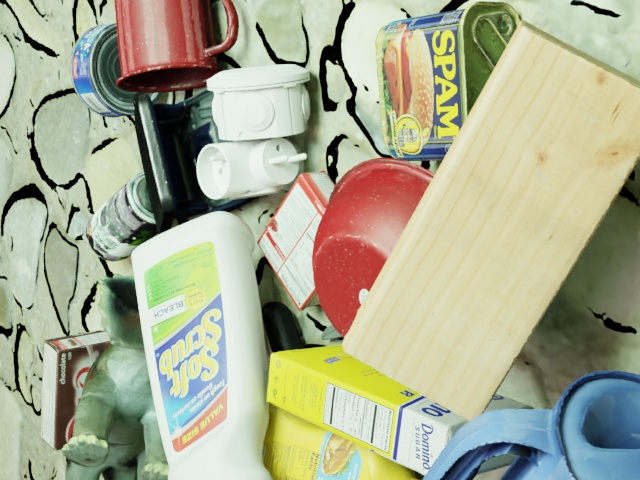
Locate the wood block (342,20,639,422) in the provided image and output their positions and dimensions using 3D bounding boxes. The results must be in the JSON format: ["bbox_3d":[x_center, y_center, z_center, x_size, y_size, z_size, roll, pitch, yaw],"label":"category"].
[{"bbox_3d":[0.103,-0.013,0.616,0.090,0.090,0.206,29,107,3],"label":"wood block"}]

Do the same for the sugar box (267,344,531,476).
[{"bbox_3d":[0.053,0.116,0.756,0.177,0.093,0.048,12,101,46],"label":"sugar box"}]

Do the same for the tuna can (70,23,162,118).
[{"bbox_3d":[-0.182,-0.155,0.974,0.034,0.085,0.086,4,101,47],"label":"tuna can"}]

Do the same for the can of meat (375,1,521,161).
[{"bbox_3d":[0.085,-0.101,0.706,0.084,0.057,0.102,4,100,51],"label":"can of meat"}]

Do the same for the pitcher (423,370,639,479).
[{"bbox_3d":[0.135,0.196,0.647,0.149,0.144,0.243,51,134,25],"label":"pitcher"}]

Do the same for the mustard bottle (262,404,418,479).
[{"bbox_3d":[0.013,0.181,0.796,0.192,0.058,0.096,9,91,38],"label":"mustard bottle"}]

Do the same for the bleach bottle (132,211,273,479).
[{"bbox_3d":[-0.078,0.108,0.813,0.103,0.068,0.251,-23,60,14],"label":"bleach bottle"}]

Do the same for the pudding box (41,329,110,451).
[{"bbox_3d":[-0.237,0.151,1.093,0.039,0.089,0.113,20,111,46],"label":"pudding box"}]

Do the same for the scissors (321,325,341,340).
[{"bbox_3d":[0.062,0.029,0.785,0.202,0.016,0.096,-4,97,47],"label":"scissors"}]

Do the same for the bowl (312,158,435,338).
[{"bbox_3d":[0.046,0.028,0.736,0.162,0.055,0.162,25,129,35],"label":"bowl"}]

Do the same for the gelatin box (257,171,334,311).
[{"bbox_3d":[-0.006,0.001,0.848,0.073,0.030,0.089,56,134,24],"label":"gelatin box"}]

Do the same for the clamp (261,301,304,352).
[{"bbox_3d":[-0.006,0.161,0.874,0.210,0.036,0.165,36,122,36],"label":"clamp"}]

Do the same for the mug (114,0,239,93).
[{"bbox_3d":[-0.121,-0.177,0.905,0.117,0.093,0.081,-9,86,29],"label":"mug"}]
